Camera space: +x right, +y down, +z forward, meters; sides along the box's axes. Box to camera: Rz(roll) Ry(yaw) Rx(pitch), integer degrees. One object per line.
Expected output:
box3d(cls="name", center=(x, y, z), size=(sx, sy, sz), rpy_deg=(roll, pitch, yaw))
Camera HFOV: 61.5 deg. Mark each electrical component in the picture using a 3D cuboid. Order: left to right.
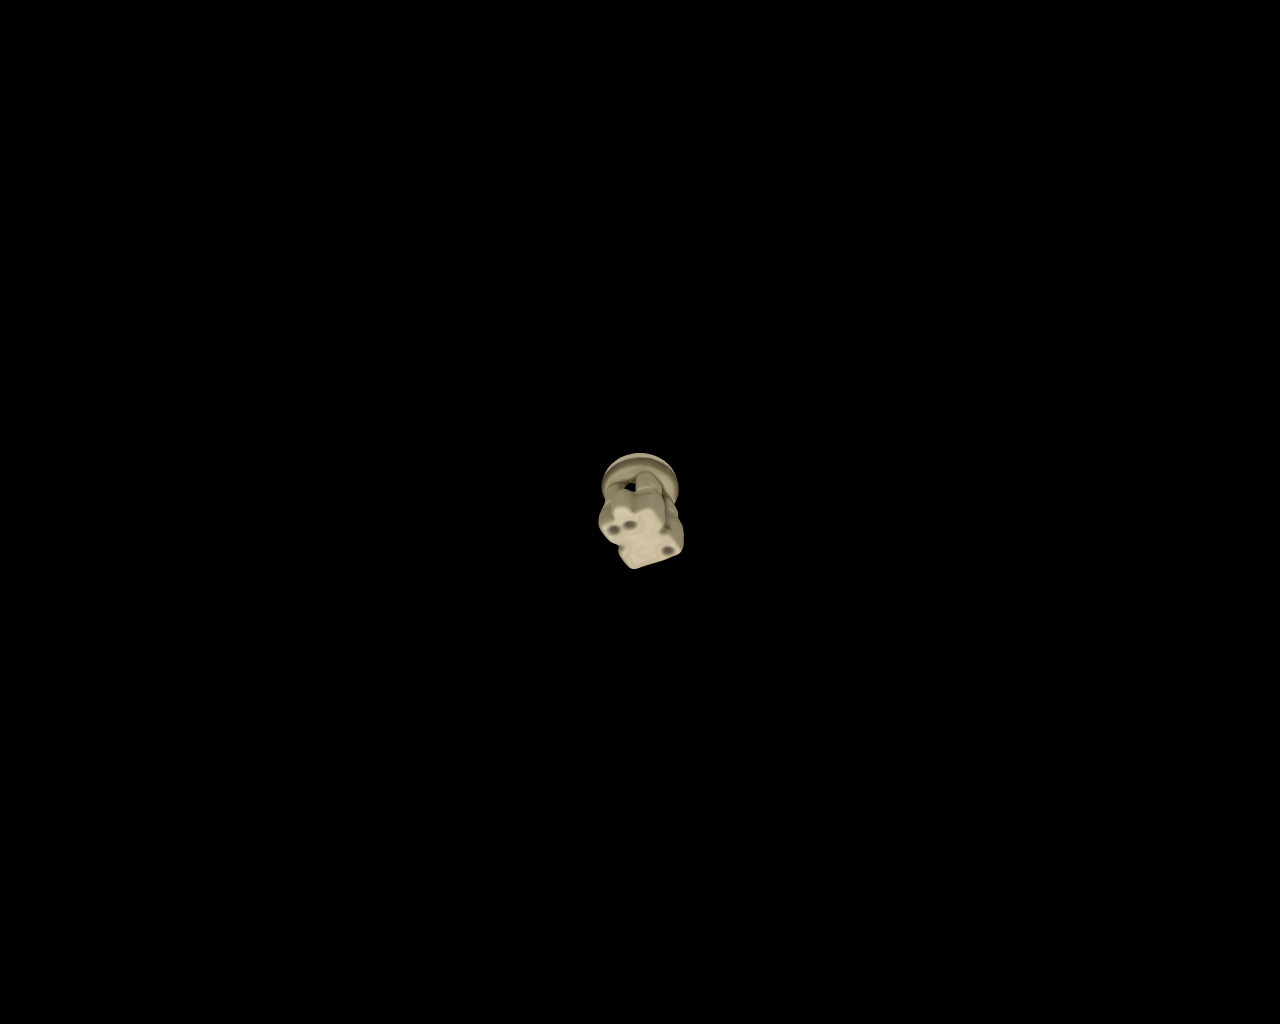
box3d(cls="electrical component", center=(0.001, -0.003, 0.650), size=(0.048, 0.055, 0.066), rpy_deg=(-20, -50, 17))
